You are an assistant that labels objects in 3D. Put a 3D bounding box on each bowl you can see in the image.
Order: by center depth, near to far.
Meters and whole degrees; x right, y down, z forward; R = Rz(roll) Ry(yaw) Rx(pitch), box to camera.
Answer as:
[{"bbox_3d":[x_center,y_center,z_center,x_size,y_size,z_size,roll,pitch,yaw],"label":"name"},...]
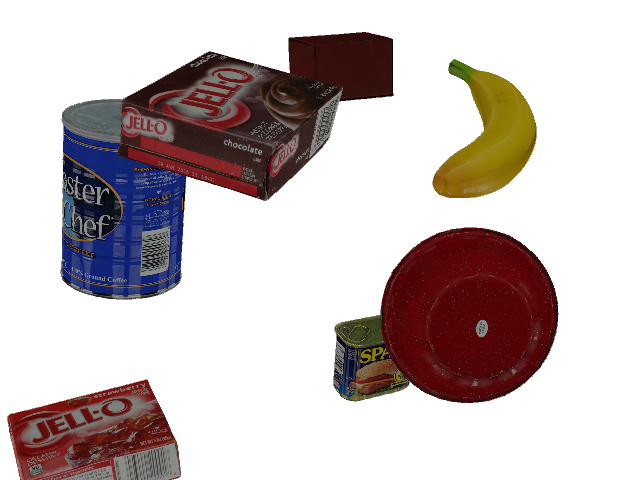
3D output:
[{"bbox_3d":[0.135,0.071,0.937,0.162,0.162,0.055,0,7,-2],"label":"bowl"}]

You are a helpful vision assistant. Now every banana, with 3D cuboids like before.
[{"bbox_3d":[0.119,-0.075,0.758,0.069,0.037,0.197,7,31,6],"label":"banana"}]

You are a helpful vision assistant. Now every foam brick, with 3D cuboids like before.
[{"bbox_3d":[0.018,-0.150,0.923,0.078,0.051,0.053,-9,20,-24],"label":"foam brick"}]

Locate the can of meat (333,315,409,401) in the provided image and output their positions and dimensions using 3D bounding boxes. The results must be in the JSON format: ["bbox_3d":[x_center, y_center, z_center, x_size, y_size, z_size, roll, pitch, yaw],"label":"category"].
[{"bbox_3d":[0.066,0.145,1.321,0.101,0.084,0.057,-9,28,-25],"label":"can of meat"}]

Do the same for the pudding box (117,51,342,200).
[{"bbox_3d":[-0.048,-0.068,0.602,0.090,0.039,0.113,18,26,13],"label":"pudding box"}]

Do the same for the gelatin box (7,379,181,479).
[{"bbox_3d":[-0.135,0.120,0.631,0.089,0.030,0.073,-12,26,-18],"label":"gelatin box"}]

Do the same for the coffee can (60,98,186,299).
[{"bbox_3d":[-0.162,-0.036,0.884,0.103,0.140,0.103,5,22,-2],"label":"coffee can"}]
